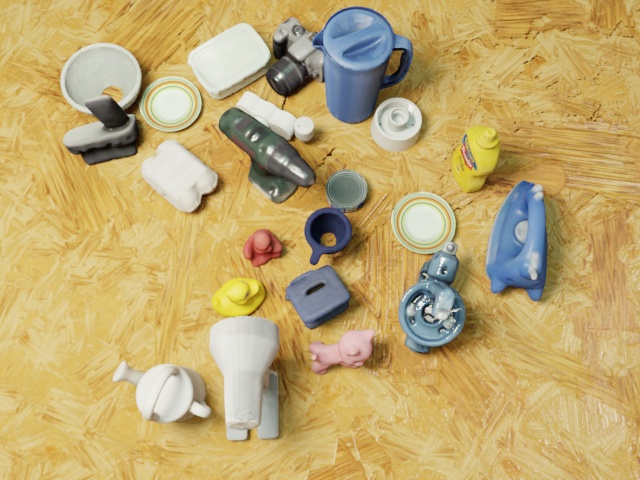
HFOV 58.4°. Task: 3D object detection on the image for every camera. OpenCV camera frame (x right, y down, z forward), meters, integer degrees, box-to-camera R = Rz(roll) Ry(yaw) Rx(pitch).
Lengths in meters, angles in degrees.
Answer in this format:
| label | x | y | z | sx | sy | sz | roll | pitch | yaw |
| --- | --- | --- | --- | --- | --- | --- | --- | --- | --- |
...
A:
| label | x | y | z | sx | sy | sz | roll | pitch | yaw |
| --- | --- | --- | --- | --- | --- | --- | --- | --- | --- |
| camera | -0.060 | -0.388 | 1.226 | 0.137 | 0.101 | 0.143 | -43 | 79 | -11 |

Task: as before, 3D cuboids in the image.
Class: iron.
| label | x | y | z | sx | sy | sz | roll | pitch | yaw |
| --- | --- | --- | --- | --- | --- | --- | --- | --- | --- |
| iron | 0.401 | -0.020 | 1.109 | 0.118 | 0.141 | 0.258 | 10 | 75 | 2 |

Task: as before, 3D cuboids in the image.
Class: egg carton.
| label | x | y | z | sx | sy | sz | roll | pitch | yaw |
| --- | --- | --- | --- | --- | --- | --- | --- | --- | --- |
| egg carton | -0.288 | -0.130 | 1.169 | 0.150 | 0.069 | 0.107 | 38 | 78 | 9 |

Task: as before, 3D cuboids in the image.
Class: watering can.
| label | x | y | z | sx | sy | sz | roll | pitch | yaw |
| --- | --- | --- | --- | --- | --- | --- | --- | --- | --- |
| watering can | -0.274 | 0.266 | 0.996 | 0.173 | 0.194 | 0.101 | 3 | 74 | 0 |

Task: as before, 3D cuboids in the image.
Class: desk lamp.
| label | x | y | z | sx | sy | sz | roll | pitch | yaw |
| --- | --- | --- | --- | --- | --- | --- | --- | --- | --- |
| desk lamp | -0.123 | 0.246 | 0.993 | 0.118 | 0.213 | 0.203 | -3 | 75 | -1 |

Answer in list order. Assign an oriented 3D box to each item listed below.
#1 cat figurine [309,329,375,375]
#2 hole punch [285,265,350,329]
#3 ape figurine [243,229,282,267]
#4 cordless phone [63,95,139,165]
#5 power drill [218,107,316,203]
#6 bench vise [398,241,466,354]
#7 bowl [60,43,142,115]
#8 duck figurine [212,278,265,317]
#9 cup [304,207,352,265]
| label | x | y | z | sx | sy | sz | roll | pitch | yaw |
| --- | --- | --- | --- | --- | --- | --- | --- | --- | --- |
| cat figurine | 0.043 | 0.205 | 1.056 | 0.128 | 0.118 | 0.067 | -12 | 75 | -4 |
| hole punch | -0.007 | 0.106 | 1.096 | 0.109 | 0.091 | 0.101 | -29 | 77 | -8 |
| ape figurine | -0.112 | 0.009 | 1.121 | 0.077 | 0.092 | 0.076 | 10 | 75 | 3 |
| cordless phone | -0.449 | -0.233 | 1.135 | 0.147 | 0.185 | 0.094 | -18 | 75 | -5 |
| power drill | -0.094 | -0.150 | 1.105 | 0.229 | 0.208 | 0.076 | 41 | 78 | 10 |
| bench vise | 0.204 | 0.094 | 1.035 | 0.121 | 0.220 | 0.207 | 1 | 75 | 0 |
| bowl | -0.455 | -0.328 | 1.219 | 0.167 | 0.075 | 0.167 | 0 | 75 | 0 |
| duck figurine | -0.159 | 0.105 | 1.097 | 0.104 | 0.086 | 0.077 | -20 | 76 | -6 |
| cup | 0.010 | 0.004 | 1.122 | 0.091 | 0.095 | 0.118 | 23 | 76 | 6 |
